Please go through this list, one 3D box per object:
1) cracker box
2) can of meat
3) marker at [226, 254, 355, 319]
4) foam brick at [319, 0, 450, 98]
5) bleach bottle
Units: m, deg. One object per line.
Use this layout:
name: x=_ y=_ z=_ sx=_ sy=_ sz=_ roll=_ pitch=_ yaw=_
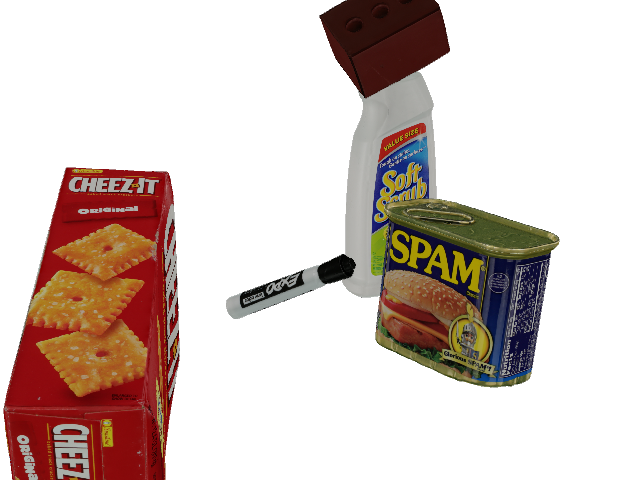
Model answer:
cracker box: x=-0.117 y=0.081 z=0.593 sx=0.072 sy=0.164 sz=0.213 roll=1 pitch=33 yaw=-5
can of meat: x=0.080 y=0.029 z=0.614 sx=0.057 sy=0.084 sz=0.102 roll=-10 pitch=22 yaw=-42
marker: x=-0.023 y=0.037 z=0.839 sx=0.121 sy=0.020 sz=0.020 roll=-21 pitch=-12 yaw=31
foam brick: x=0.049 y=-0.155 z=0.798 sx=0.078 sy=0.053 sz=0.051 roll=-30 pitch=-35 yaw=-3
bleach bottle: x=0.068 y=-0.072 z=1.092 sx=0.102 sy=0.251 sz=0.068 roll=-10 pitch=22 yaw=-16
